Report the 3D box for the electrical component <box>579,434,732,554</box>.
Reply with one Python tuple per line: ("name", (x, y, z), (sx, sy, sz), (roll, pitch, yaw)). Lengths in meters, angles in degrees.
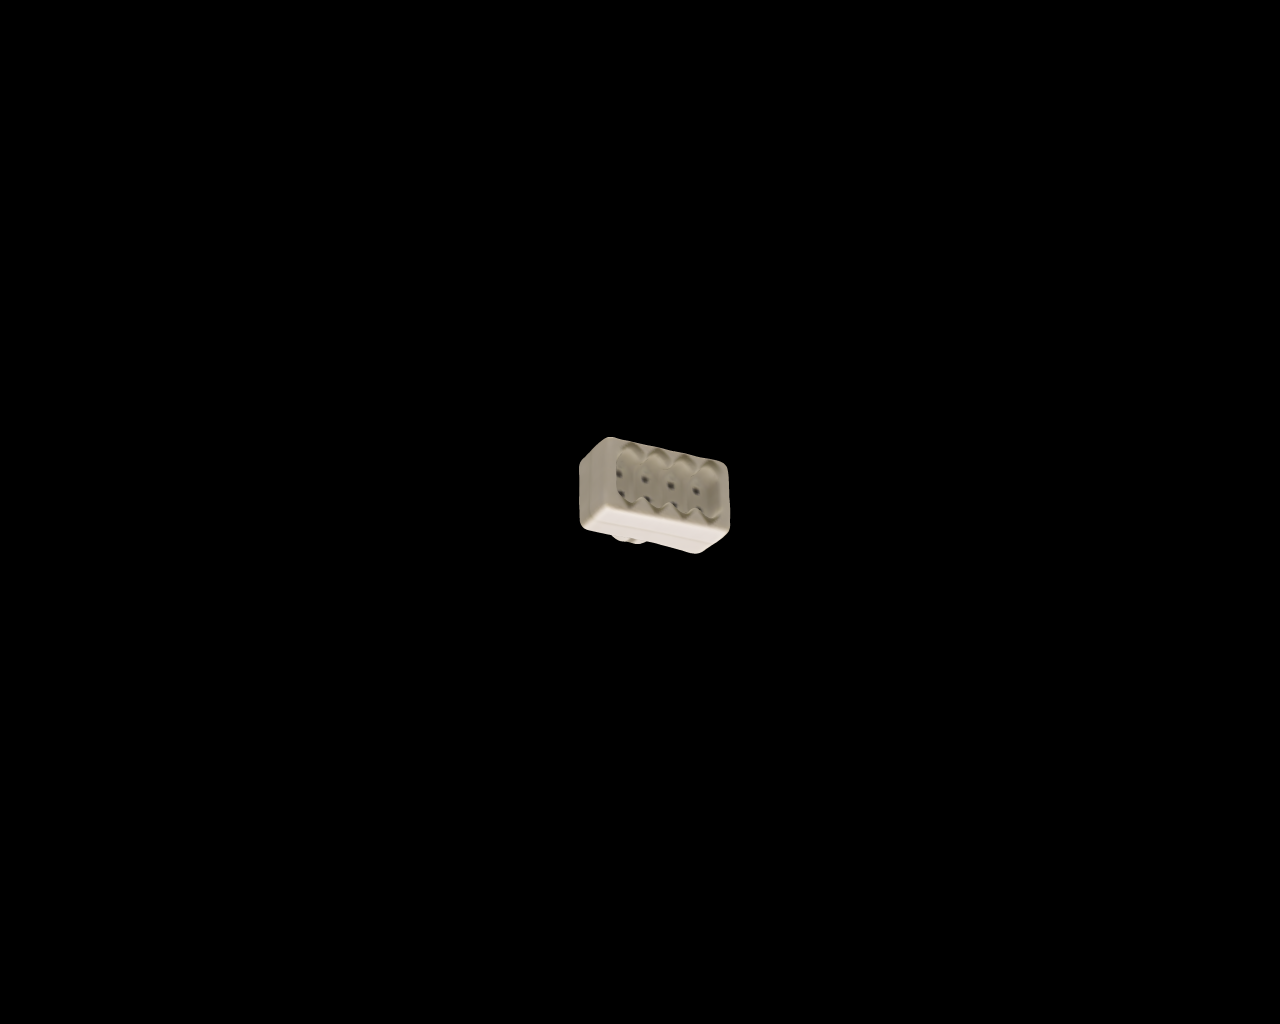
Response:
("electrical component", (0.001, -0.003, 0.650), (0.083, 0.047, 0.075), (12, -27, -25))
